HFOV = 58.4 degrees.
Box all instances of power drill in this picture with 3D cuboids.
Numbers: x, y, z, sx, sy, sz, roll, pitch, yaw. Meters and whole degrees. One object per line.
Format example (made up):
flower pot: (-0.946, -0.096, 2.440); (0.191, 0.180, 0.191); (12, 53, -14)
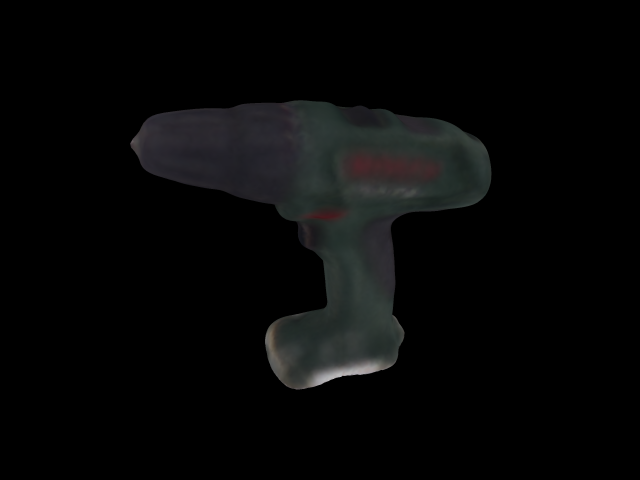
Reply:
power drill: (0.004, 0.001, 0.400); (0.230, 0.208, 0.075); (-11, 35, -16)
